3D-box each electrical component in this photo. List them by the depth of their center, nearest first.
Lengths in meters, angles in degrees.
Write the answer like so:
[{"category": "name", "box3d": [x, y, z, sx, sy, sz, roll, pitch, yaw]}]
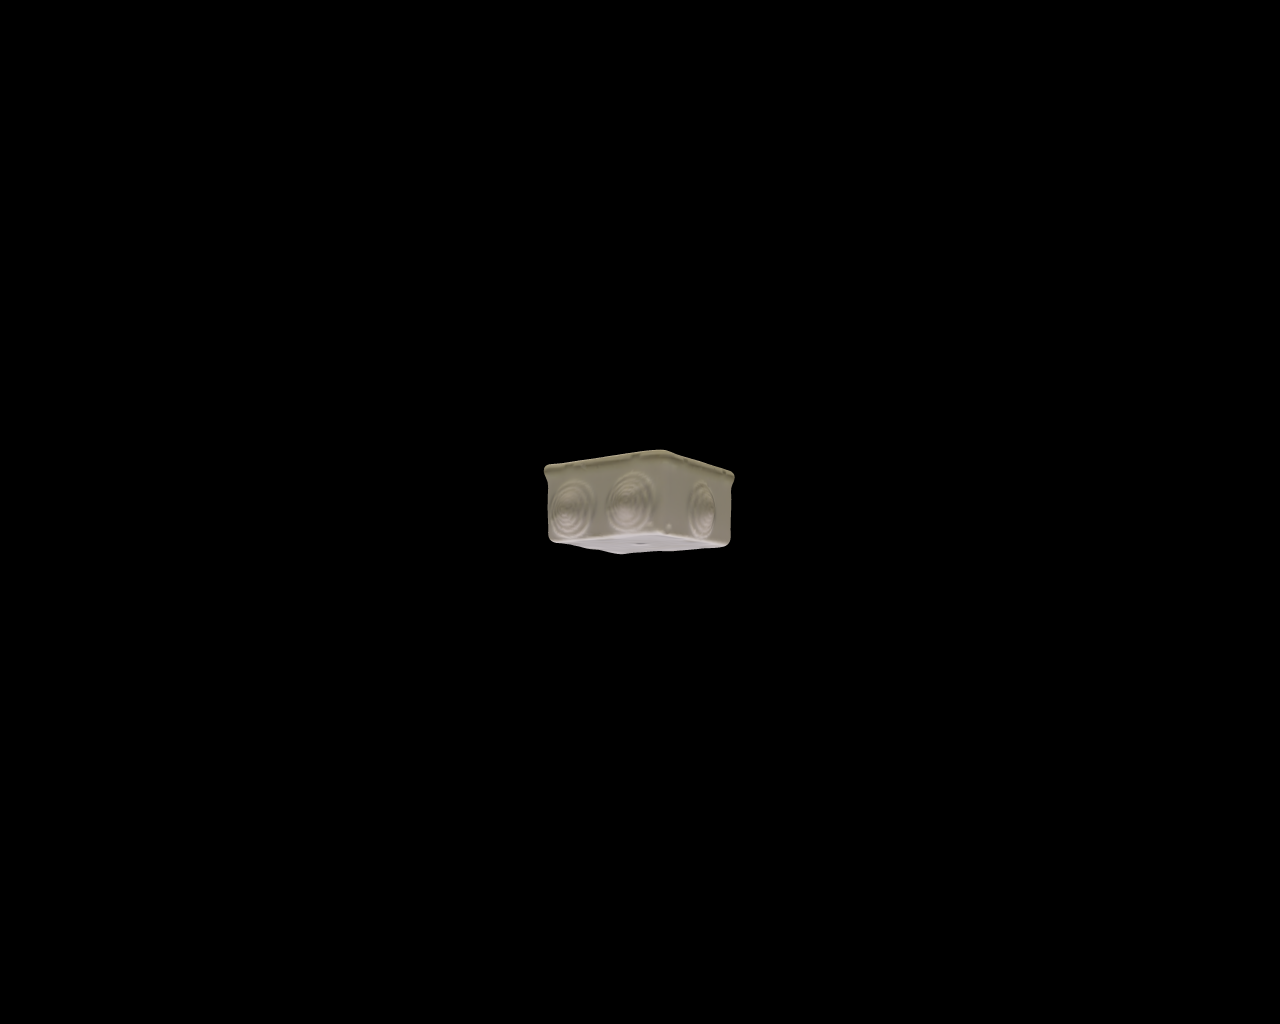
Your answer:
[{"category": "electrical component", "box3d": [0.001, -0.003, 0.650, 0.099, 0.048, 0.100, -5, -10, 32]}]
